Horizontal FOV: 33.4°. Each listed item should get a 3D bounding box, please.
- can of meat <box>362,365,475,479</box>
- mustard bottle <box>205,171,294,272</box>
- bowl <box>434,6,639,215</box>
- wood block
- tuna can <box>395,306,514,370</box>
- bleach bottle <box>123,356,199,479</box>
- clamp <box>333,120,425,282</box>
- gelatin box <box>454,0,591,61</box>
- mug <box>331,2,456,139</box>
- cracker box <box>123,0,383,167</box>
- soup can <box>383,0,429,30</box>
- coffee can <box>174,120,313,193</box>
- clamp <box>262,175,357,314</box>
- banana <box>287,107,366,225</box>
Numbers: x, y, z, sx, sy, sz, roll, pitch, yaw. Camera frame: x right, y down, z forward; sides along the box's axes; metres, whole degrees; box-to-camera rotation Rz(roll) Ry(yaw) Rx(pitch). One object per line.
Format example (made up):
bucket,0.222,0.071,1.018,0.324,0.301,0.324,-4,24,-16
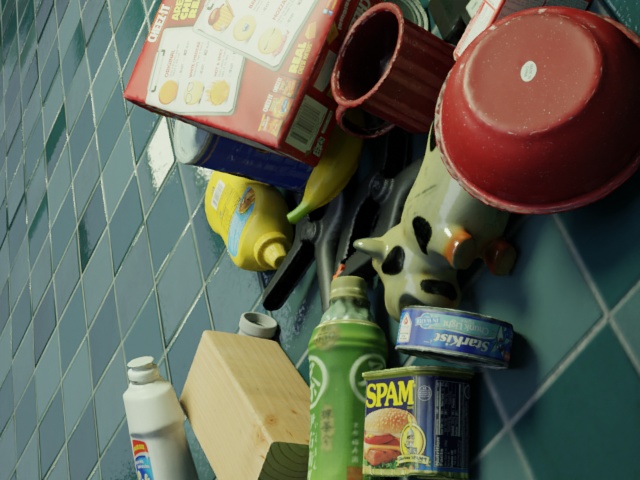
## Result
can of meat,0.076,0.146,0.845,0.102,0.057,0.084,-19,65,58
mustard bottle,-0.074,-0.020,1.181,0.096,0.058,0.192,-68,29,19
bowl,0.149,-0.101,0.726,0.162,0.055,0.162,-9,65,20
wood block,-0.057,0.180,1.037,0.206,0.090,0.091,46,119,57
tuna can,0.101,0.073,0.798,0.086,0.086,0.034,-6,71,60
bleach bottle,-0.160,0.241,1.112,0.103,0.068,0.251,15,119,63
clamp,0.071,-0.045,0.951,0.165,0.036,0.210,41,110,59
gelatin box,0.154,-0.163,0.812,0.089,0.073,0.030,-64,29,25
mug,0.062,-0.131,0.899,0.117,0.081,0.093,-51,35,26
cracker box,-0.064,-0.174,0.990,0.214,0.072,0.164,21,88,38
soup can,0.048,-0.191,1.021,0.102,0.068,0.068,-36,48,50
coffee can,-0.070,-0.114,1.126,0.103,0.140,0.103,-32,51,52
clamp,-0.007,0.001,1.066,0.120,0.039,0.171,-4,69,44
banana,0.013,-0.096,1.034,0.070,0.037,0.197,-14,36,26
